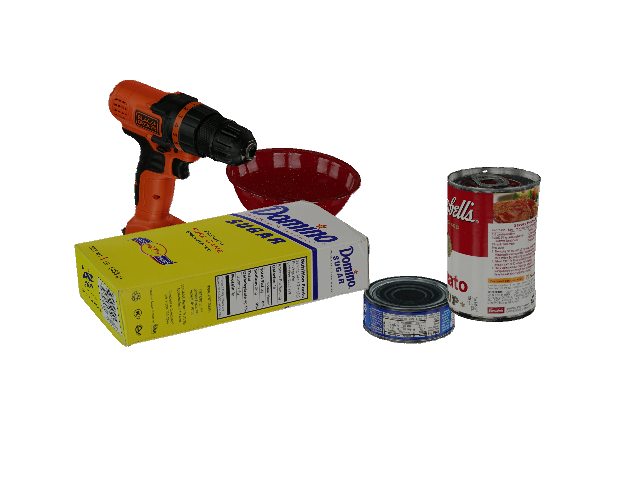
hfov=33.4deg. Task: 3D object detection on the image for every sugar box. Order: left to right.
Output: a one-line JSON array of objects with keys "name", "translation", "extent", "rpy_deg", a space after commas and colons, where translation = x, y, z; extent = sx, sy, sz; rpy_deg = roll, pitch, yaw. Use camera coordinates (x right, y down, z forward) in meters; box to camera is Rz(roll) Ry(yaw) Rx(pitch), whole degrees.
[{"name": "sugar box", "translation": [-0.065, 0.017, 0.714], "extent": [0.176, 0.048, 0.093], "rpy_deg": [-15, 26, -25]}]

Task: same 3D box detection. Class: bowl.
[{"name": "bowl", "translation": [-0.035, -0.056, 1.275], "extent": [0.162, 0.055, 0.162], "rpy_deg": [5, 26, -3]}]

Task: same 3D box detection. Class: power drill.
[{"name": "power drill", "translation": [-0.144, -0.061, 1.113], "extent": [0.185, 0.188, 0.057], "rpy_deg": [26, 35, 30]}]

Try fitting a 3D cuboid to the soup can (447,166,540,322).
[{"name": "soup can", "translation": [0.128, 0.002, 0.795], "extent": [0.068, 0.102, 0.068], "rpy_deg": [-2, 17, 0]}]

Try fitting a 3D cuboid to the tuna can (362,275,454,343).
[{"name": "tuna can", "translation": [0.082, 0.062, 0.986], "extent": [0.086, 0.034, 0.086], "rpy_deg": [-1, 19, 0]}]
